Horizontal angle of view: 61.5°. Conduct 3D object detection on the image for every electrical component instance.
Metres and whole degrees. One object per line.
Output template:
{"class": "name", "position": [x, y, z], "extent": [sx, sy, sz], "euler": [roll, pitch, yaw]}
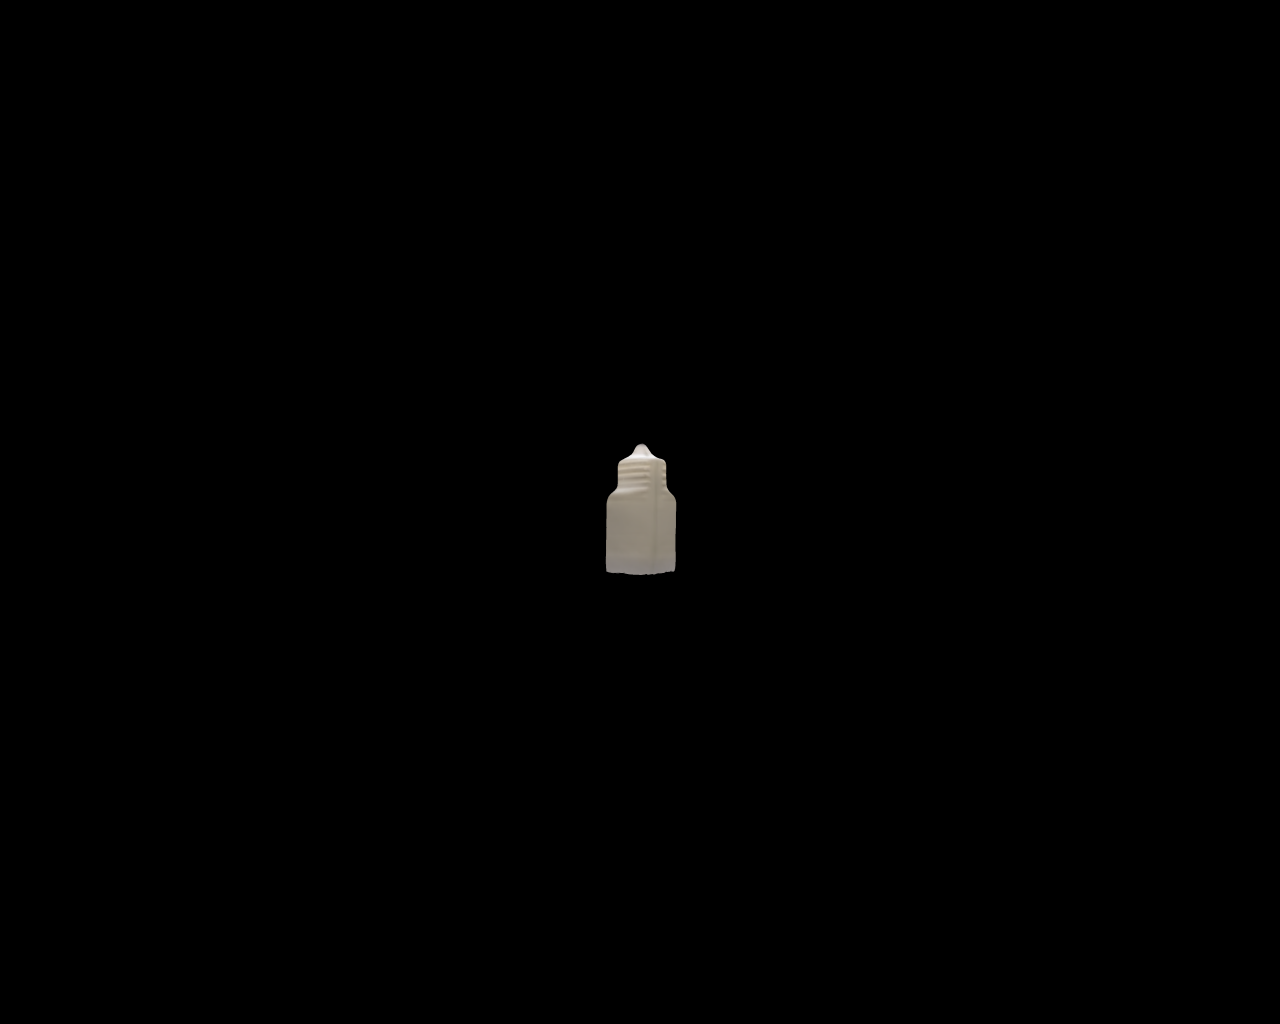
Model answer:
{"class": "electrical component", "position": [0.001, -0.003, 0.650], "extent": [0.043, 0.081, 0.043], "euler": [0, 0, 0]}
